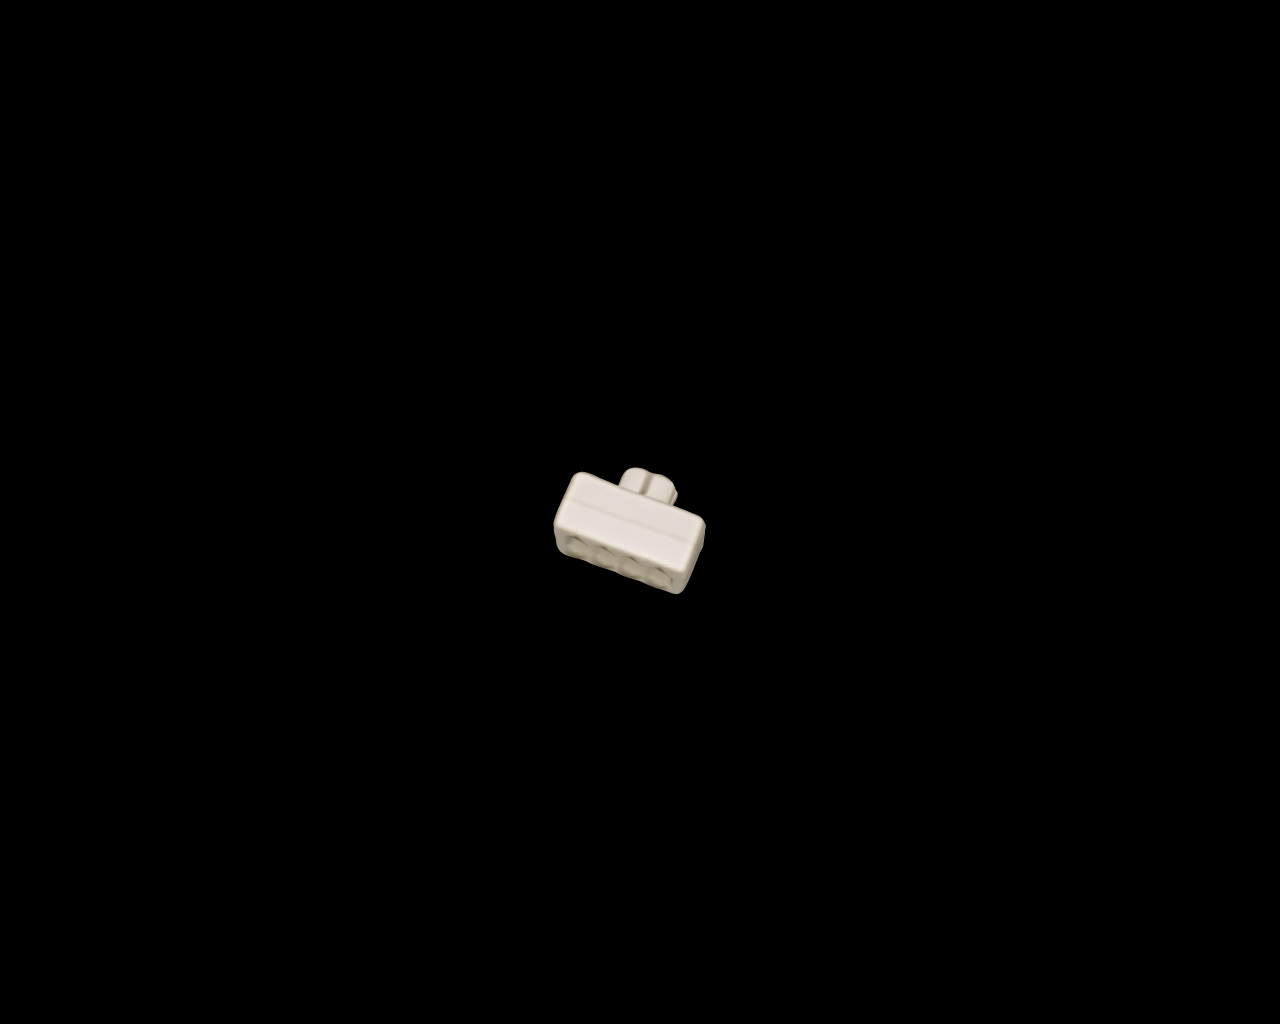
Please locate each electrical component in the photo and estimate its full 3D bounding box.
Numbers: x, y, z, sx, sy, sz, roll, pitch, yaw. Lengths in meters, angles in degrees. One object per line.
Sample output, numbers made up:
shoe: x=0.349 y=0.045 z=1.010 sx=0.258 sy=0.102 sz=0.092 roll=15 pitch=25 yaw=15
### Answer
electrical component: x=0.001 y=-0.003 z=0.650 sx=0.083 sy=0.076 sz=0.047 roll=21 pitch=-18 yaw=7
